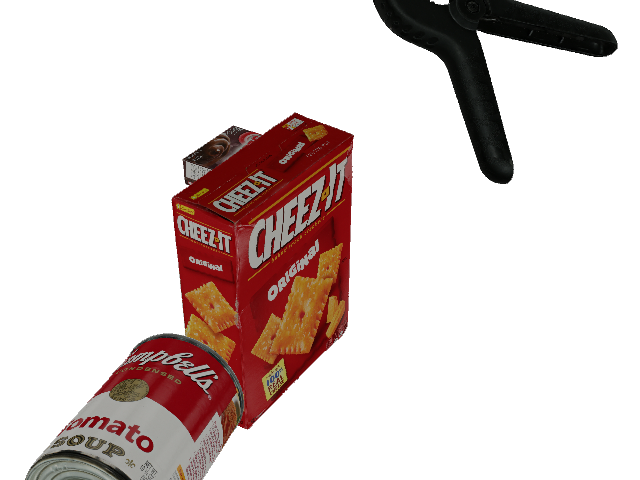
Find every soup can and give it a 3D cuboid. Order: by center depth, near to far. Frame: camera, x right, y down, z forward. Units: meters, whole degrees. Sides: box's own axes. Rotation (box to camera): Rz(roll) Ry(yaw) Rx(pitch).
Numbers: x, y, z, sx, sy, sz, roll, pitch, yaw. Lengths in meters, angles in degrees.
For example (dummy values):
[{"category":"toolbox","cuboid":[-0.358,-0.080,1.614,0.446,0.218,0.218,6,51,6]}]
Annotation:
[{"category":"soup can","cuboid":[-0.088,0.100,0.516,0.069,0.068,0.102,0,26,22]}]

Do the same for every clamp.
[{"category":"clamp","cuboid":[0.100,-0.150,0.763,0.210,0.164,0.036,37,-26,-5]}]

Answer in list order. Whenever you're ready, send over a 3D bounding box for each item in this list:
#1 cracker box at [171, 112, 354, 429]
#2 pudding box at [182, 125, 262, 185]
[{"category":"cracker box","cuboid":[-0.041,0.026,0.898,0.072,0.214,0.164,22,41,26]},{"category":"pudding box","cuboid":[-0.098,-0.093,1.287,0.090,0.039,0.113,18,38,24]}]
